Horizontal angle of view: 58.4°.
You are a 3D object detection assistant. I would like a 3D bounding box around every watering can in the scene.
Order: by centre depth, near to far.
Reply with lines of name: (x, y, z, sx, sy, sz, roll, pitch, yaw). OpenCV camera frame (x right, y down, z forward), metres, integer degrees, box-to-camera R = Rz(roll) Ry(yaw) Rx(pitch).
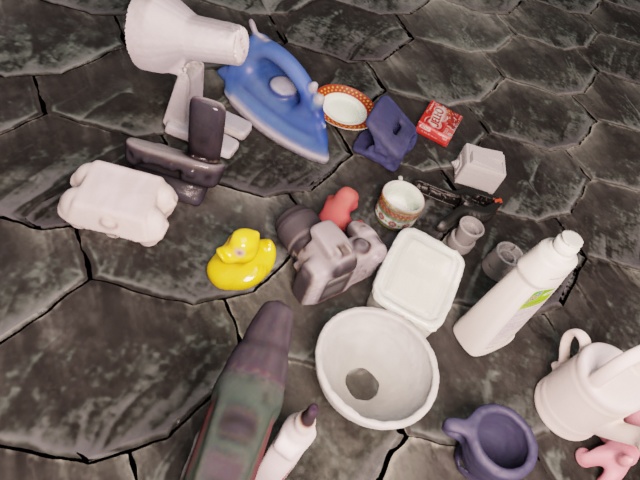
watering can: (0.388, 0.196, 0.767, 0.101, 0.194, 0.172, -28, 66, -33)

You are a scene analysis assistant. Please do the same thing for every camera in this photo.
camera: (0.008, 0.003, 0.847, 0.143, 0.101, 0.136, -23, 63, -32)

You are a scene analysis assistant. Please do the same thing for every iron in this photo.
iron: (-0.059, -0.263, 1.004, 0.258, 0.141, 0.119, 43, 52, 16)

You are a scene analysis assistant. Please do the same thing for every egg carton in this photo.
egg carton: (-0.283, -0.050, 0.808, 0.150, 0.069, 0.107, 14, 50, -8)

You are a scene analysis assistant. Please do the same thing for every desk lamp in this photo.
desk lamp: (-0.200, -0.270, 0.913, 0.203, 0.213, 0.118, 24, 50, 0)

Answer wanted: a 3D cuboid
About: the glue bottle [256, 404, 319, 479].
glue bottle: (-0.029, 0.216, 0.621, 0.037, 0.173, 0.078, 34, 51, 9)

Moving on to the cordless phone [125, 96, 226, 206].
cordless phone: (-0.206, -0.150, 0.836, 0.148, 0.185, 0.094, 13, 50, -9)

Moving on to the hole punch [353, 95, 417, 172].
hole punch: (0.129, -0.198, 1.051, 0.101, 0.091, 0.109, 28, 50, 4)

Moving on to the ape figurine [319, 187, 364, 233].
ape figurine: (0.035, -0.046, 0.900, 0.076, 0.092, 0.077, -13, 59, -27)

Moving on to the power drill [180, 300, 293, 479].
power drill: (-0.090, 0.199, 0.590, 0.075, 0.208, 0.229, 19, 50, -4)

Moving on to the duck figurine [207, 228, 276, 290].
duck figurine: (-0.106, 0.017, 0.807, 0.105, 0.086, 0.077, -23, 63, -32)

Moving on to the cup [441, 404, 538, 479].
cup: (0.196, 0.260, 0.716, 0.118, 0.095, 0.092, 19, 50, -4)

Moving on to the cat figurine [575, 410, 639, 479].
cat figurine: (0.426, 0.269, 0.773, 0.128, 0.117, 0.067, -27, 66, -33)

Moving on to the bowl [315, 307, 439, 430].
bowl: (0.066, 0.176, 0.750, 0.168, 0.074, 0.167, 10, 51, -12)
